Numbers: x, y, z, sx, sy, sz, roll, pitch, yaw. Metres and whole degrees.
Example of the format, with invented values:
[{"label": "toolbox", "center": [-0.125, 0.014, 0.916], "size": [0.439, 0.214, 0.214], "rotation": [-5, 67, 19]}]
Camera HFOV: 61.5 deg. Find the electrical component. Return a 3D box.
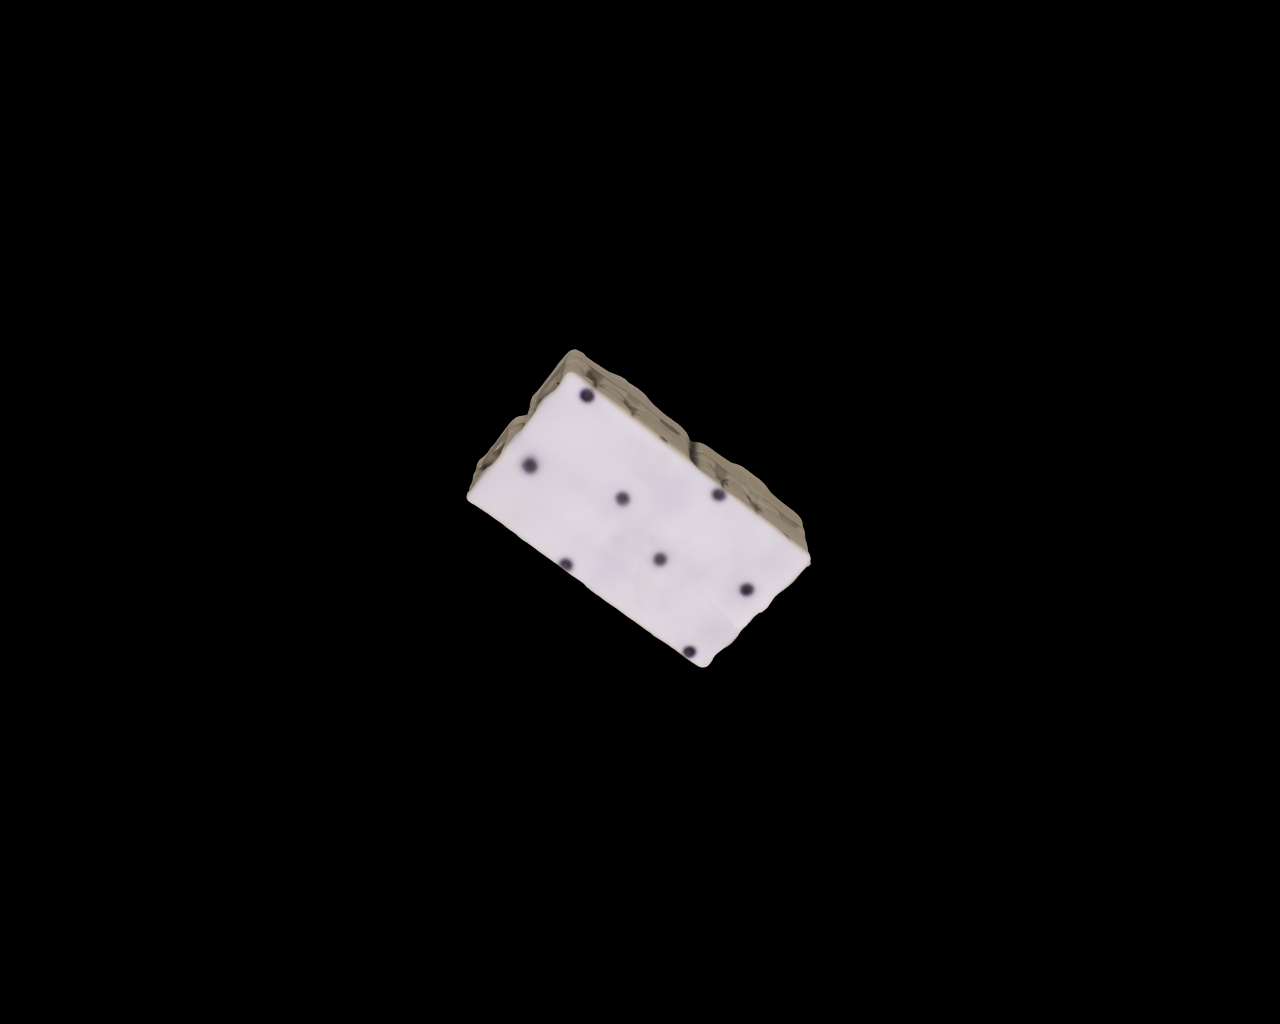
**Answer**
[{"label": "electrical component", "center": [0.001, -0.003, 0.650], "size": [0.186, 0.105, 0.060], "rotation": [36, 19, -15]}]
